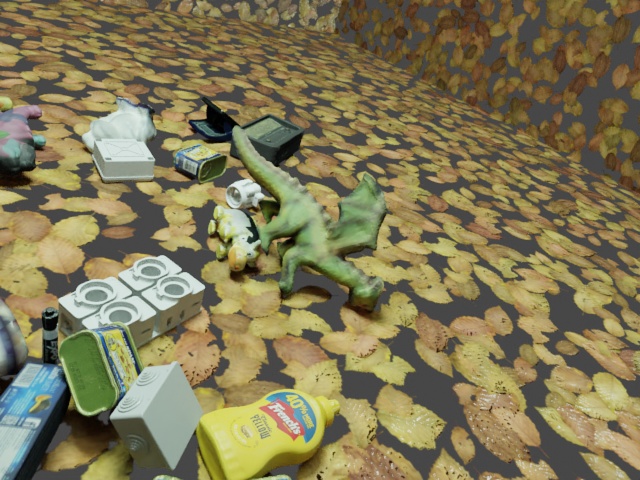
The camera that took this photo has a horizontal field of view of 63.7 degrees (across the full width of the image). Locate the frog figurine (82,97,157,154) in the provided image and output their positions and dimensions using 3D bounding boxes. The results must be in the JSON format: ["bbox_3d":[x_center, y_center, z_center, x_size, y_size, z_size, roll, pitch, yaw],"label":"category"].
[{"bbox_3d":[-0.476,-0.252,1.230,0.137,0.120,0.162,29,67,4],"label":"frog figurine"}]

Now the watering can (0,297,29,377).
[{"bbox_3d":[-0.498,0.114,0.607,0.351,0.102,0.226,29,31,33],"label":"watering can"}]

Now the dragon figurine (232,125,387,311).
[{"bbox_3d":[0.003,-0.047,0.939,0.242,0.408,0.123,-18,7,14],"label":"dragon figurine"}]
